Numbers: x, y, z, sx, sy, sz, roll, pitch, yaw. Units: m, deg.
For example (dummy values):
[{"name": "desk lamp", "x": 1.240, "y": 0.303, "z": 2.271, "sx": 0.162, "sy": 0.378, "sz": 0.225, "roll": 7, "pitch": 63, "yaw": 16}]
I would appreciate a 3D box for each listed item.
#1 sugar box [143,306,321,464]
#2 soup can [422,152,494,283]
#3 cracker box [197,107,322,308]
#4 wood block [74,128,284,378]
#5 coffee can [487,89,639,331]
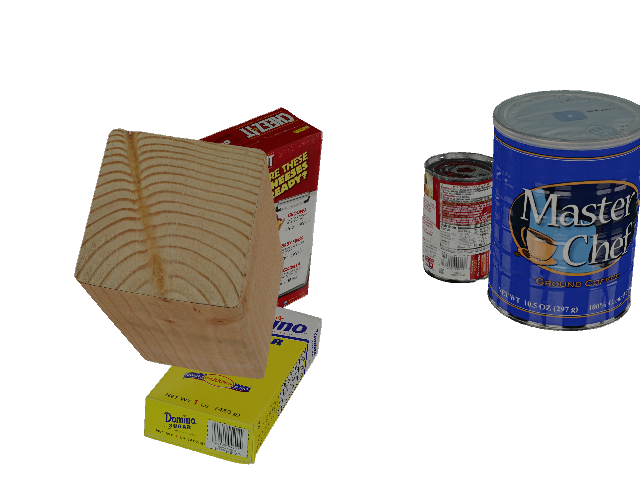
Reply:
[{"name": "sugar box", "x": -0.068, "y": 0.111, "z": 0.894, "sx": 0.093, "sy": 0.048, "sz": 0.176, "roll": 13, "pitch": 30, "yaw": 12}, {"name": "soup can", "x": 0.127, "y": -0.020, "z": 0.961, "sx": 0.068, "sy": 0.102, "sz": 0.068, "roll": -1, "pitch": 24, "yaw": 0}, {"name": "cracker box", "x": -0.086, "y": -0.010, "z": 1.084, "sx": 0.163, "sy": 0.214, "sz": 0.072, "roll": -27, "pitch": 47, "yaw": -35}, {"name": "wood block", "x": -0.077, "y": 0.018, "z": 0.660, "sx": 0.090, "sy": 0.091, "sz": 0.206, "roll": 9, "pitch": -17, "yaw": 4}, {"name": "coffee can", "x": 0.170, "y": -0.023, "z": 0.745, "sx": 0.103, "sy": 0.140, "sz": 0.103, "roll": -2, "pitch": 26, "yaw": 1}]
